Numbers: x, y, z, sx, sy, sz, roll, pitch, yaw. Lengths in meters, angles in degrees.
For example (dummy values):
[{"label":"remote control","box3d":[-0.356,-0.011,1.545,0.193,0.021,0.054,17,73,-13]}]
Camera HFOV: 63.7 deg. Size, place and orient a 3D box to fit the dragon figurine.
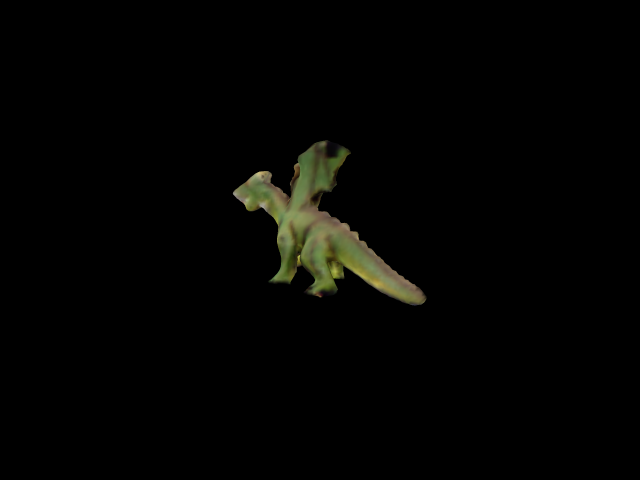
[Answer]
[{"label":"dragon figurine","box3d":[0.003,-0.043,0.850,0.411,0.241,0.123,7,10,40]}]
